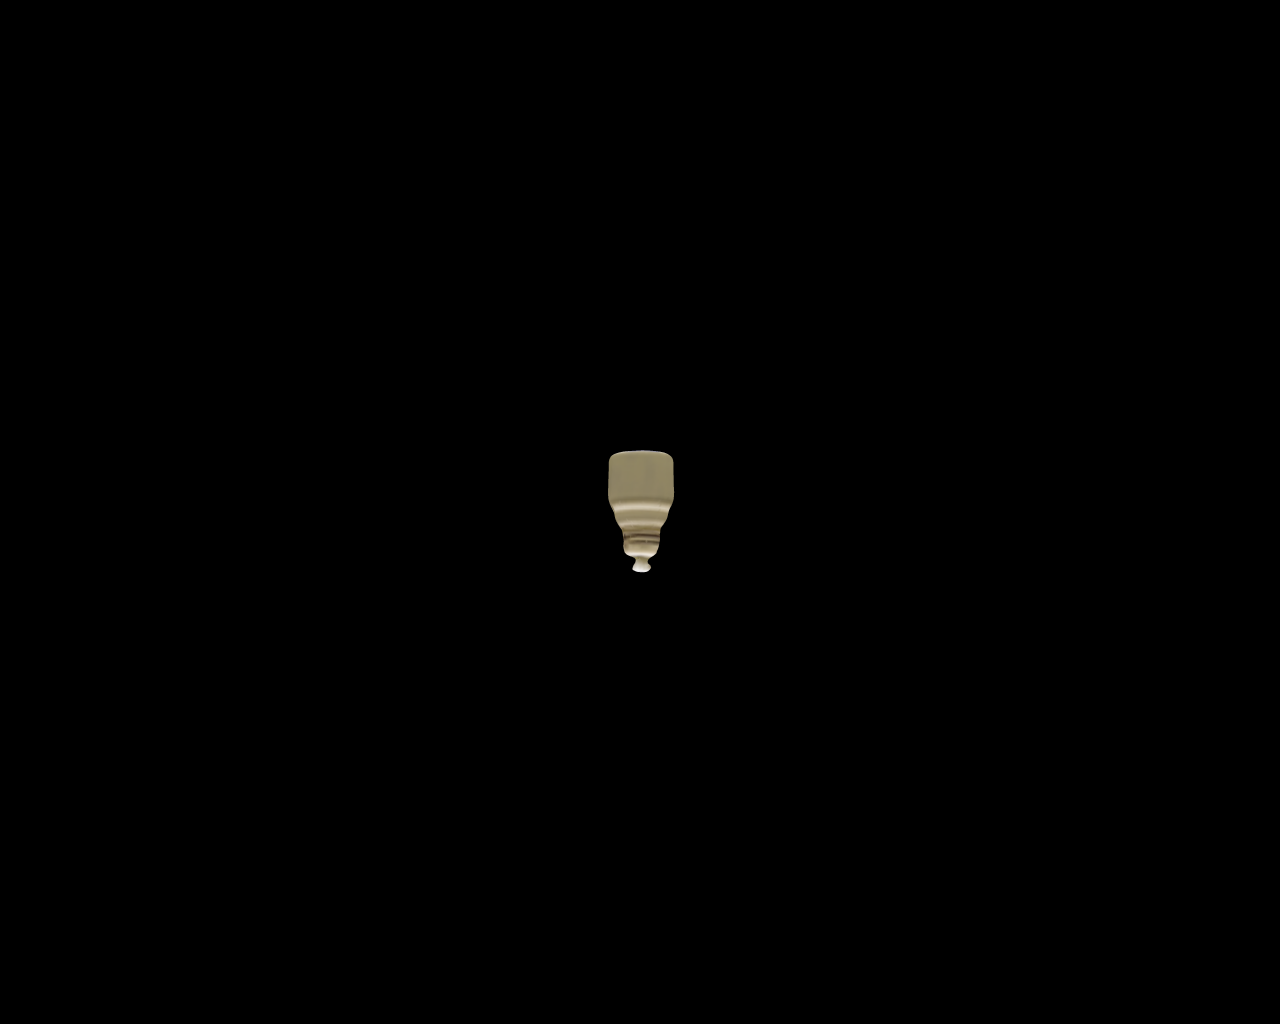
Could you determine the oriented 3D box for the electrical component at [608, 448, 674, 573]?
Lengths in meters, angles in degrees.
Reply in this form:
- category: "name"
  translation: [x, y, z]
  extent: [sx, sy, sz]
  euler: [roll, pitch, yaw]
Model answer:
- category: "electrical component"
  translation: [0.001, -0.003, 0.650]
  extent: [0.040, 0.078, 0.040]
  euler: [0, -7, 0]
